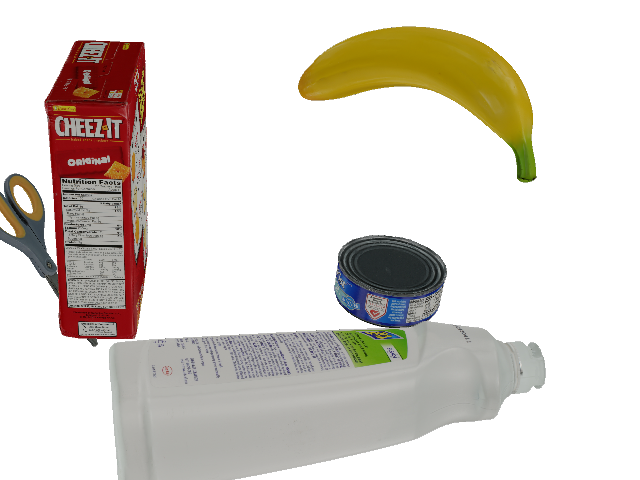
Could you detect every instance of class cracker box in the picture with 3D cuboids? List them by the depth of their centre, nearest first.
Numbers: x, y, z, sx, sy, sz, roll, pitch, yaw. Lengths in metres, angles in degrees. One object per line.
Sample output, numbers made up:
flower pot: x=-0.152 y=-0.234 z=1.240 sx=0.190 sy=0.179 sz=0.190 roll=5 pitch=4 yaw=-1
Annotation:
cracker box: x=-0.189 y=-0.046 z=0.920 sx=0.072 sy=0.214 sz=0.164 roll=1 pitch=27 yaw=-5

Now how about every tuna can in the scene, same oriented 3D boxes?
tuna can: x=0.054 y=0.032 z=0.839 sx=0.086 sy=0.034 sz=0.086 roll=6 pitch=31 yaw=-4

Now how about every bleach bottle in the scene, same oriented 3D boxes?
bleach bottle: x=0.009 y=0.087 z=0.608 sx=0.250 sy=0.068 sz=0.102 roll=-5 pitch=20 yaw=-11

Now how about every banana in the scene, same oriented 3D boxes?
banana: x=0.059 y=-0.098 z=0.656 sx=0.037 sy=0.069 sz=0.198 roll=17 pitch=8 yaw=-47

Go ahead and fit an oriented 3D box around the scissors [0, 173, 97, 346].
scissors: x=-0.283 y=0.011 z=1.110 sx=0.016 sy=0.201 sz=0.096 roll=-26 pitch=26 yaw=27
